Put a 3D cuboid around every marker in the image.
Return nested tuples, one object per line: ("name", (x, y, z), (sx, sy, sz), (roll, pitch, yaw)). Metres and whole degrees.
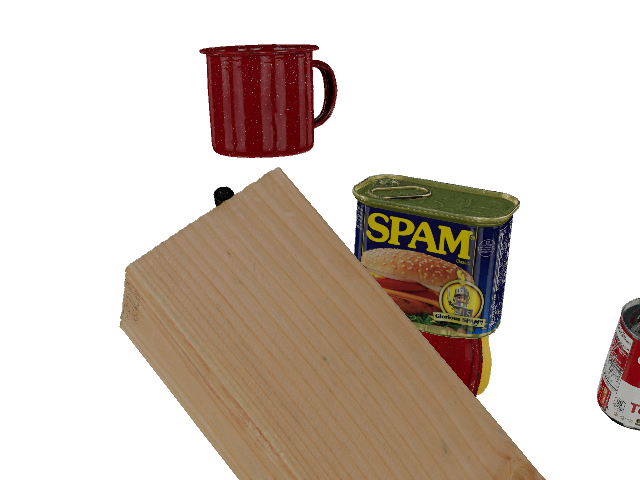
("marker", (-0.089, -0.008, 1.018), (0.020, 0.020, 0.121), (0, -38, -2))

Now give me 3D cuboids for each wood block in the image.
("wood block", (0.005, 0.081, 0.500), (0.090, 0.206, 0.090), (-36, -12, -23))

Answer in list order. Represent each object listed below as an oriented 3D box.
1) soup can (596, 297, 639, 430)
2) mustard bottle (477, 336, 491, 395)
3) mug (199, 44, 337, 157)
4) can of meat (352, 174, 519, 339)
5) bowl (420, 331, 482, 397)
("soup can", (0.291, 0.111, 0.954), (0.068, 0.102, 0.068), (3, 36, -3))
("mustard bottle", (0.146, 0.068, 1.163), (0.096, 0.192, 0.058), (11, 15, 20))
("mug", (-0.037, -0.112, 0.843), (0.117, 0.081, 0.093), (-12, 16, -36))
("can of meat", (0.070, 0.010, 0.680), (0.102, 0.084, 0.057), (12, 22, 22))
("bowl", (0.053, 0.096, 0.888), (0.162, 0.162, 0.055), (0, -5, 43))
